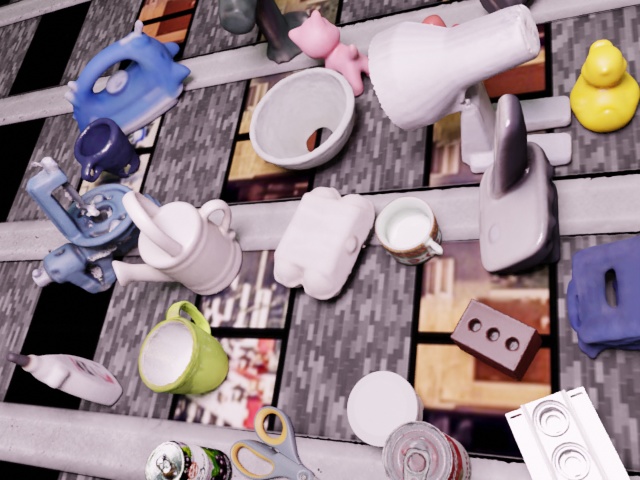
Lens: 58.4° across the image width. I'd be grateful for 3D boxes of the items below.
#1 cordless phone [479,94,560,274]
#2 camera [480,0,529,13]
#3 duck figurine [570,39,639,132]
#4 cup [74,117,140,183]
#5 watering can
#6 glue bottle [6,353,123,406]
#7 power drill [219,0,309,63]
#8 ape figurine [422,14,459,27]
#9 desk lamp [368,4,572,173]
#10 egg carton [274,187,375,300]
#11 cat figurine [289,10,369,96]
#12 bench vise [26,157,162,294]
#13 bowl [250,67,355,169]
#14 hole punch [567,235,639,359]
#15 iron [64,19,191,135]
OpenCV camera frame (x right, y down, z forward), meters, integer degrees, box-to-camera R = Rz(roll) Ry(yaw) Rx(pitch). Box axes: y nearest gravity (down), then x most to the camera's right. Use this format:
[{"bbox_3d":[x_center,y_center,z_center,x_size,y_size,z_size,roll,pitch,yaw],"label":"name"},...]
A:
[{"bbox_3d":[0.206,-0.056,0.621,0.094,0.186,0.147,-8,62,22],"label":"cordless phone"},{"bbox_3d":[0.274,-0.395,0.809,0.137,0.101,0.142,-49,55,-3],"label":"camera"},{"bbox_3d":[0.339,-0.189,0.684,0.077,0.086,0.104,-4,64,24],"label":"duck figurine"},{"bbox_3d":[-0.363,-0.139,0.993,0.091,0.095,0.118,-2,65,25],"label":"cup"},{"bbox_3d":[-0.202,0.004,0.783,0.100,0.195,0.173,28,80,34],"label":"watering can"},{"bbox_3d":[-0.351,0.181,0.779,0.077,0.174,0.037,28,80,34],"label":"glue bottle"},{"bbox_3d":[-0.096,-0.404,0.927,0.075,0.209,0.229,-6,63,24],"label":"power drill"},{"bbox_3d":[0.168,-0.280,0.808,0.077,0.092,0.076,-13,61,20],"label":"ape figurine"},{"bbox_3d":[0.182,-0.177,0.676,0.202,0.214,0.118,-3,64,25],"label":"desk lamp"},{"bbox_3d":[0.007,0.003,0.759,0.107,0.070,0.150,16,74,31],"label":"egg carton"},{"bbox_3d":[0.018,-0.294,0.872,0.127,0.118,0.067,36,85,35],"label":"cat figurine"},{"bbox_3d":[-0.360,-0.015,0.853,0.121,0.220,0.207,22,77,33],"label":"bench vise"},{"bbox_3d":[-0.016,-0.167,0.851,0.167,0.075,0.167,-11,61,21],"label":"bowl"},{"bbox_3d":[0.302,0.056,0.576,0.100,0.091,0.108,-5,63,24],"label":"hole punch"},{"bbox_3d":[-0.371,-0.281,1.039,0.258,0.142,0.118,-34,56,7],"label":"iron"}]
